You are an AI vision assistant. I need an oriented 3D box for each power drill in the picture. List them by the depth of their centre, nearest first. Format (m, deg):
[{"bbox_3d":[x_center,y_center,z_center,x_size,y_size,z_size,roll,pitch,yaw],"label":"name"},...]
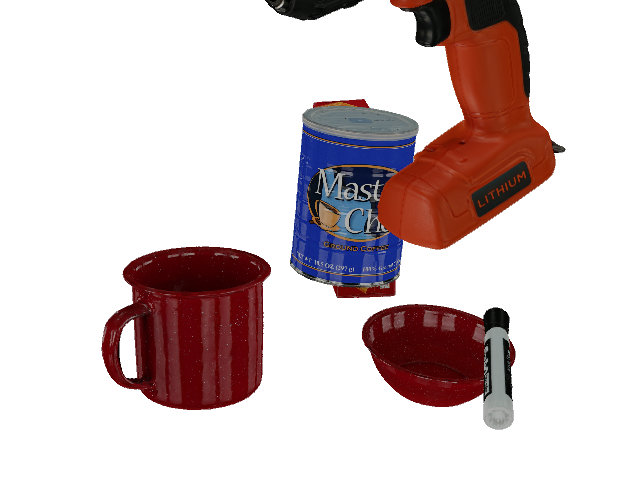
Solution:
[{"bbox_3d":[0.057,-0.092,0.527,0.184,0.187,0.057,-31,40,-28],"label":"power drill"}]

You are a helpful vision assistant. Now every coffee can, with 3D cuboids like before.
[{"bbox_3d":[0.029,-0.041,0.958,0.103,0.140,0.103,5,19,-2],"label":"coffee can"}]

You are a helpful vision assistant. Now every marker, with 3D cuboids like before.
[{"bbox_3d":[0.119,0.082,0.719,0.020,0.020,0.121,0,29,9],"label":"marker"}]

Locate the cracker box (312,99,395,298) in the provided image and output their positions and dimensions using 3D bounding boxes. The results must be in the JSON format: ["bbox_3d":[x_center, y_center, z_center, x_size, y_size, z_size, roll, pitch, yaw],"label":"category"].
[{"bbox_3d":[0.034,-0.052,1.176,0.072,0.164,0.214,-4,21,-3],"label":"cracker box"}]

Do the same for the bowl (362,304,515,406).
[{"bbox_3d":[0.121,0.128,1.126,0.162,0.055,0.162,5,24,-2],"label":"bowl"}]

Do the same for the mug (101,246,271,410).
[{"bbox_3d":[-0.086,0.059,0.676,0.093,0.081,0.117,16,23,41],"label":"mug"}]
